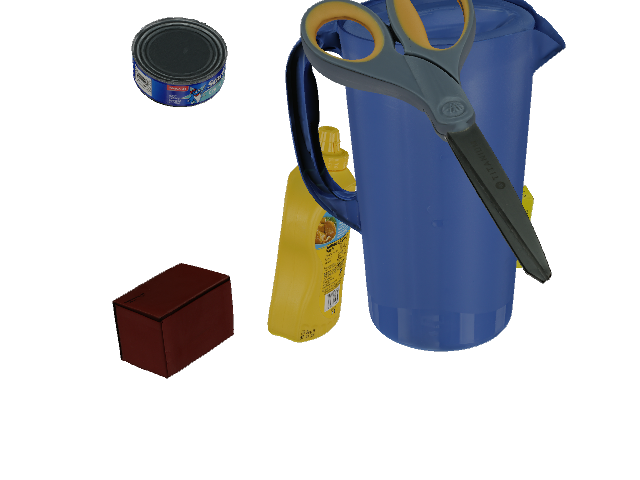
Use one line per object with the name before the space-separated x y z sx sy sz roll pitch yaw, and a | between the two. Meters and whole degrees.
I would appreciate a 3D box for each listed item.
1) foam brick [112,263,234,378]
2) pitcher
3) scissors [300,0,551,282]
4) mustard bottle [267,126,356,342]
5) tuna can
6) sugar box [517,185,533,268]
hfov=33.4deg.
foam brick | -0.110 0.059 0.811 0.053 0.051 0.078 15 31 35
pitcher | 0.073 -0.048 0.758 0.144 0.243 0.149 -19 31 -28
scissors | 0.041 -0.059 0.492 0.096 0.202 0.016 -6 -37 4
mustard bottle | -0.004 -0.010 0.971 0.058 0.192 0.096 17 23 22
tuna can | -0.129 -0.162 0.972 0.086 0.086 0.034 0 -37 -9
sugar box | 0.154 -0.021 1.252 0.176 0.093 0.048 3 23 -4
